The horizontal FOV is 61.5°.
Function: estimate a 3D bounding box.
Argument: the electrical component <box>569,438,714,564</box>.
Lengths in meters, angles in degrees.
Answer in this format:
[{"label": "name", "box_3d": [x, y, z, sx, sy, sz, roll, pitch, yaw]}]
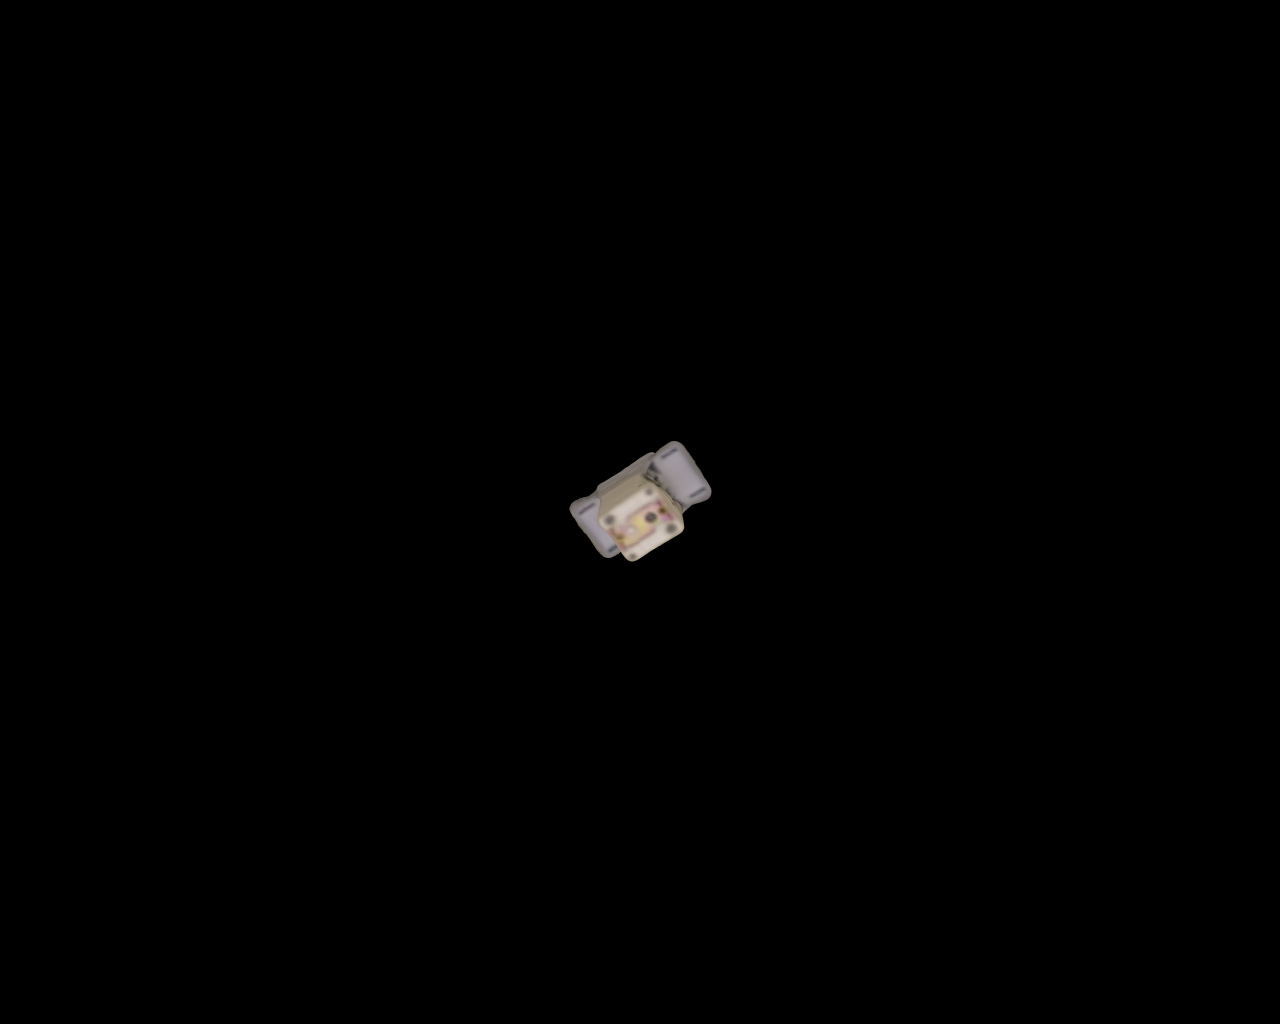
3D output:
[{"label": "electrical component", "box_3d": [0.001, -0.003, 0.650, 0.081, 0.042, 0.064, -33, 16, 11]}]
